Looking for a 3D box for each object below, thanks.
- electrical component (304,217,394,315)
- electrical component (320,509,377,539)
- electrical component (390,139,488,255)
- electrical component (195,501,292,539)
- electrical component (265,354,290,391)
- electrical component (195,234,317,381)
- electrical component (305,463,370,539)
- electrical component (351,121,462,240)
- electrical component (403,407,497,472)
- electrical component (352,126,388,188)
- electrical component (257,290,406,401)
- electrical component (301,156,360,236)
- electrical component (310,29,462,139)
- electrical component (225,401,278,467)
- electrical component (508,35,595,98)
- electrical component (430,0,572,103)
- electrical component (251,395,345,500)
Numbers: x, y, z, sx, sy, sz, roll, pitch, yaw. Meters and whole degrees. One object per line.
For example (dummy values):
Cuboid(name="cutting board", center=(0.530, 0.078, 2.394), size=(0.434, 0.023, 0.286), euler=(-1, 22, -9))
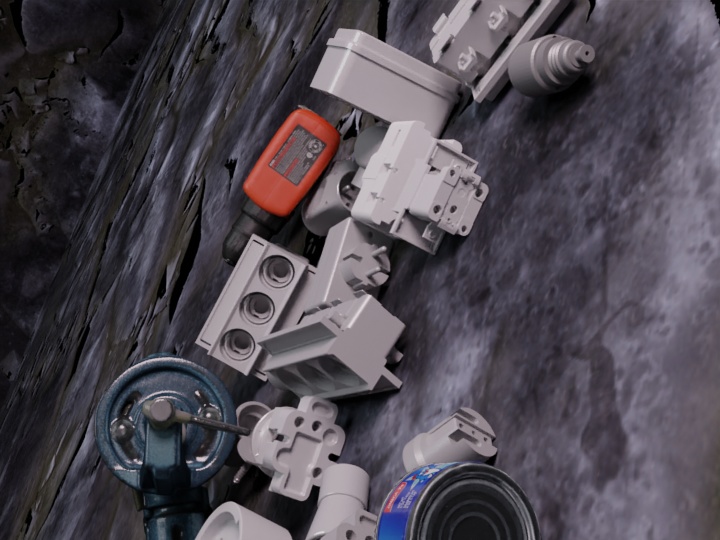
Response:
Cuboid(name="electrical component", center=(0.000, 0.000, 0.897), size=(0.076, 0.047, 0.083), euler=(-27, 42, 58))
Cuboid(name="electrical component", center=(-0.011, 0.199, 0.679), size=(0.057, 0.058, 0.078), euler=(-43, 29, 34))
Cuboid(name="electrical component", center=(0.063, -0.055, 0.822), size=(0.081, 0.042, 0.064), euler=(-65, 24, -2))
Cuboid(name="electrical component", center=(-0.090, 0.238, 0.817), size=(0.108, 0.060, 0.108), euler=(-49, 25, 33))
Cuboid(name="electrical component", center=(-0.052, 0.081, 0.935), size=(0.078, 0.040, 0.040), euler=(-25, 43, 58))
Cuboid(name="electrical component", center=(-0.097, 0.035, 1.058), size=(0.121, 0.079, 0.063), euler=(-61, -1, 7))
Cuboid(name="electrical component", center=(-0.013, 0.168, 0.745), size=(0.044, 0.044, 0.065), euler=(-47, 22, 37))
Cuboid(name="electrical component", center=(0.036, -0.074, 0.892), size=(0.089, 0.050, 0.056), euler=(-65, 21, -3))
Cuboid(name="electrical component", center=(0.055, 0.110, 0.653), size=(0.046, 0.040, 0.040), euler=(-43, 28, 30))
Cuboid(name="electrical component", center=(0.018, -0.087, 0.961), size=(0.079, 0.043, 0.077), euler=(-62, 21, 5))
Cuboid(name="electrical component", center=(-0.020, 0.061, 0.840), size=(0.063, 0.079, 0.121), euler=(-56, 16, -25))
Cuboid(name="electrical component", center=(-0.015, -0.078, 1.028), size=(0.077, 0.043, 0.079), euler=(-26, 42, 58))
Cuboid(name="electrical component", center=(0.023, -0.161, 0.937), size=(0.057, 0.113, 0.078), euler=(-65, 21, 5))
Cuboid(name="electrical component", center=(-0.107, 0.153, 0.982), size=(0.065, 0.044, 0.044), euler=(-48, 26, 46))
Cuboid(name="electrical component", center=(0.136, -0.144, 0.752), size=(0.078, 0.040, 0.040), euler=(2, 67, 67))
Cuboid(name="electrical component", center=(0.112, -0.203, 0.845), size=(0.121, 0.063, 0.078), euler=(-52, 24, 29))
Cuboid(name="electrical component", center=(-0.052, 0.138, 0.847), size=(0.057, 0.058, 0.078), euler=(-7, 61, 62))
